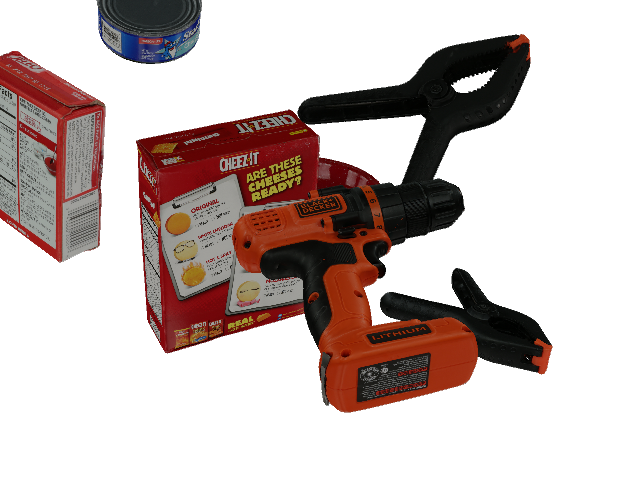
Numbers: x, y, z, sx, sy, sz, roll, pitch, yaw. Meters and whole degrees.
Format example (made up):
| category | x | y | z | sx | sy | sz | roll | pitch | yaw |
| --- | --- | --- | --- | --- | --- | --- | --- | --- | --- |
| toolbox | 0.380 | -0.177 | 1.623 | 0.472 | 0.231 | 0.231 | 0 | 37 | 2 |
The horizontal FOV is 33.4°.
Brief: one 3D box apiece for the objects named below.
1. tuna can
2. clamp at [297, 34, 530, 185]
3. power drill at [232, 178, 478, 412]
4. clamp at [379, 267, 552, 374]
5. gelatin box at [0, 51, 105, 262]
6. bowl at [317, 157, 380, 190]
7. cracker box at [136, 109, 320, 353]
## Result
| category | x | y | z | sx | sy | sz | roll | pitch | yaw |
| --- | --- | --- | --- | --- | --- | --- | --- | --- | --- |
| tuna can | -0.142 | -0.186 | 0.889 | 0.086 | 0.086 | 0.034 | 0 | -40 | -10 |
| clamp | 0.104 | -0.112 | 0.933 | 0.210 | 0.165 | 0.036 | -27 | -38 | -8 |
| power drill | 0.043 | 0.029 | 0.771 | 0.184 | 0.057 | 0.188 | -13 | 41 | -11 |
| clamp | 0.157 | 0.075 | 1.037 | 0.172 | 0.039 | 0.120 | 26 | 38 | 31 |
| gelatin box | -0.147 | -0.045 | 0.559 | 0.073 | 0.089 | 0.030 | 31 | 38 | 30 |
| bowl | -0.011 | -0.042 | 1.229 | 0.162 | 0.055 | 0.162 | 6 | 27 | -3 |
| cracker box | -0.091 | -0.009 | 1.047 | 0.164 | 0.214 | 0.072 | -14 | 38 | -24 |
